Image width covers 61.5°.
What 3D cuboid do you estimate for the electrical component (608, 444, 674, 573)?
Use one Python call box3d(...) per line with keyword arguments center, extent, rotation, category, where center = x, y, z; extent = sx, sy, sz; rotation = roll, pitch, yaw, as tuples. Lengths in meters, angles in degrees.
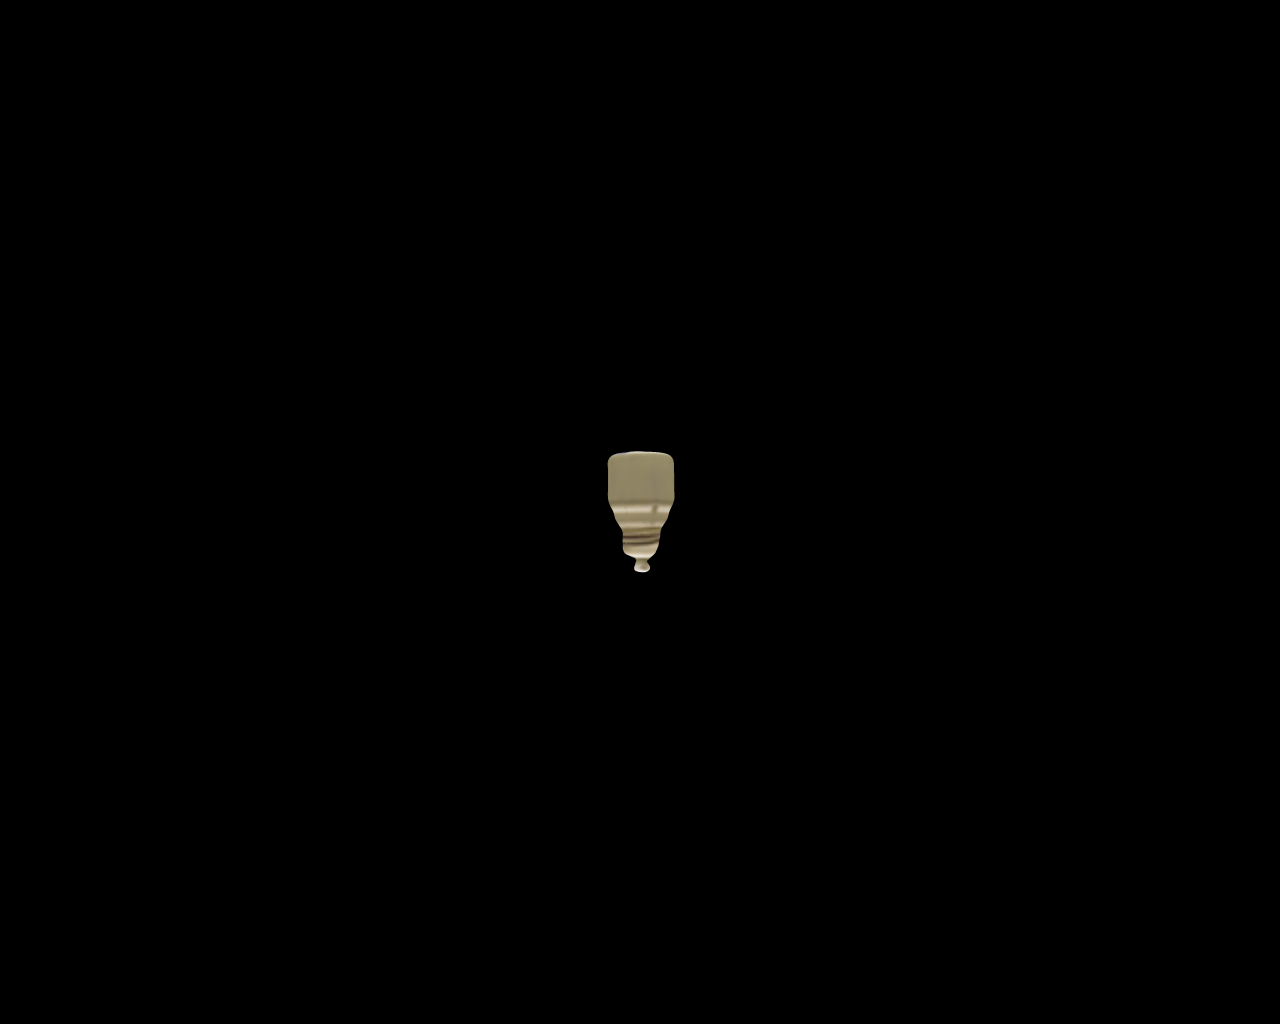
box3d(center=(0.001, -0.003, 0.650), extent=(0.040, 0.078, 0.040), rotation=(0, -2, 0), category="electrical component")
